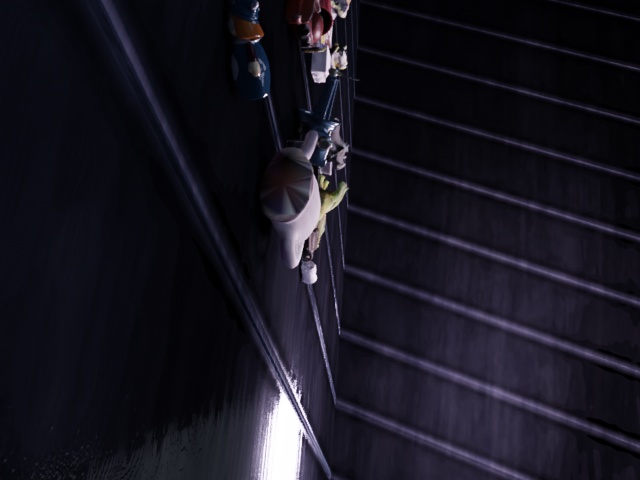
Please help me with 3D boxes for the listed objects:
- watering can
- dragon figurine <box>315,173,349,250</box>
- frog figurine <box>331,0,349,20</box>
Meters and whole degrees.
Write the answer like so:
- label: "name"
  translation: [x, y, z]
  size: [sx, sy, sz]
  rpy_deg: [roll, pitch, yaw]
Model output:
- label: "watering can"
  translation: [-0.050, -0.120, 1.071]
  size: [0.221, 0.104, 0.353]
  rpy_deg: [74, 21, -69]
- label: "dragon figurine"
  translation: [0.005, -0.085, 1.698]
  size: [0.407, 0.122, 0.244]
  rpy_deg: [44, 66, -79]
- label: "frog figurine"
  translation: [0.017, -0.729, 1.561]
  size: [0.161, 0.123, 0.135]
  rpy_deg: [25, -52, 59]
